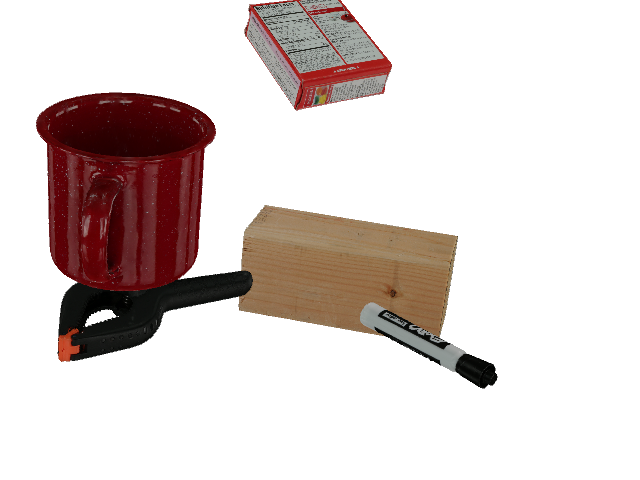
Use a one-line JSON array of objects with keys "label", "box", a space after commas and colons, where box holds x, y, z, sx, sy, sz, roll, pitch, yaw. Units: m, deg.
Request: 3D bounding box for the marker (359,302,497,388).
[{"label": "marker", "box": [0.078, 0.076, 0.778, 0.121, 0.020, 0.020, 26, 17, 39]}]

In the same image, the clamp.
[{"label": "clamp", "box": [-0.187, 0.048, 1.022, 0.165, 0.036, 0.209, 26, 36, 24]}]

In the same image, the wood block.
[{"label": "wood block", "box": [0.029, 0.034, 1.093, 0.206, 0.091, 0.090, 10, 22, 9]}]

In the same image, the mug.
[{"label": "mug", "box": [-0.106, -0.020, 0.567, 0.093, 0.081, 0.117, 6, 28, -2]}]

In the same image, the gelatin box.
[{"label": "gelatin box", "box": [-0.003, -0.135, 0.760, 0.073, 0.089, 0.030, -14, -37, -27]}]
